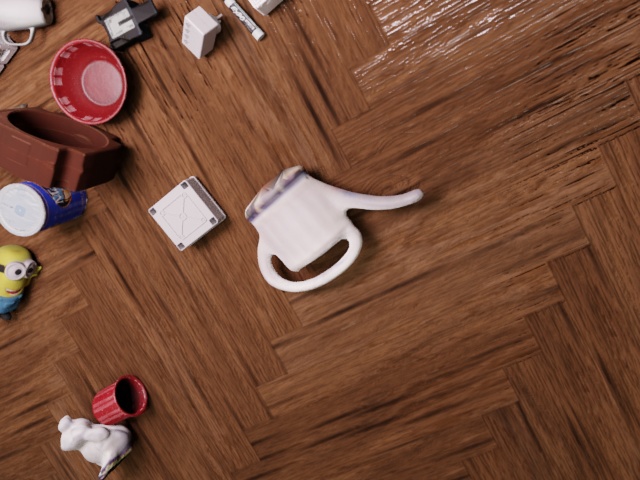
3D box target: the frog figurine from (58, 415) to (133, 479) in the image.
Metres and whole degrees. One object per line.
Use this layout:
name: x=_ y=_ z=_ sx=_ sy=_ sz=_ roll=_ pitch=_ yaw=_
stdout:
frog figurine: x=-0.508 y=0.448 z=1.165 sx=0.160 sy=0.135 sz=0.124 roll=45 pitch=62 yaw=8

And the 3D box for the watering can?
watering can: x=0.003 y=-0.049 z=0.976 sx=0.344 sy=0.105 sz=0.224 roll=-39 pitch=94 yaw=16
